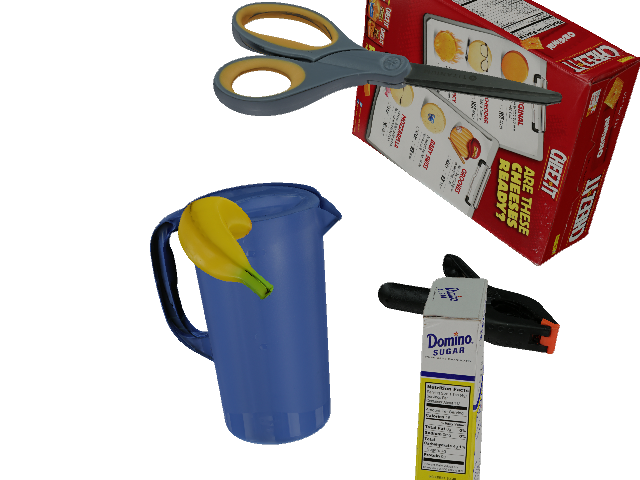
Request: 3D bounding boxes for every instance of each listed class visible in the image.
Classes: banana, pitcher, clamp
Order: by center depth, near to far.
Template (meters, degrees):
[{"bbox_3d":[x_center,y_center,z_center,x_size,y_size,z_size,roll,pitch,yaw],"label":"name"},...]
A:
[{"bbox_3d":[-0.077,-0.003,0.812,0.069,0.037,0.198,45,6,-16],"label":"banana"},{"bbox_3d":[0.154,0.058,1.022,0.172,0.039,0.120,21,35,27],"label":"clamp"},{"bbox_3d":[-0.064,0.071,1.048,0.144,0.243,0.149,-18,22,-35],"label":"pitcher"}]

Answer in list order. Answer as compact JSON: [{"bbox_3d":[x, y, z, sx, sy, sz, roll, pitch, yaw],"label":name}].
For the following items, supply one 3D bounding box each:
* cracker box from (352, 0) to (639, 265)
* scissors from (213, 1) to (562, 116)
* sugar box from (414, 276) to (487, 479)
[{"bbox_3d":[0.124,-0.109,0.822,0.072,0.164,0.214,-27,50,-33],"label":"cracker box"},{"bbox_3d":[0.025,-0.087,0.608,0.202,0.096,0.016,25,-31,23],"label":"scissors"},{"bbox_3d":[0.093,0.122,0.762,0.048,0.176,0.093,1,15,11],"label":"sugar box"}]
